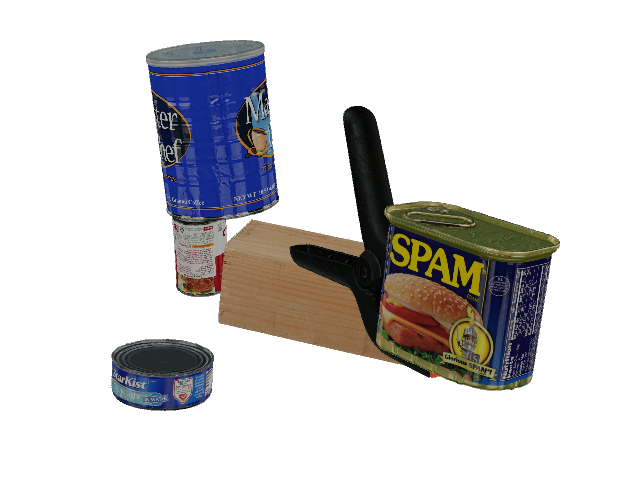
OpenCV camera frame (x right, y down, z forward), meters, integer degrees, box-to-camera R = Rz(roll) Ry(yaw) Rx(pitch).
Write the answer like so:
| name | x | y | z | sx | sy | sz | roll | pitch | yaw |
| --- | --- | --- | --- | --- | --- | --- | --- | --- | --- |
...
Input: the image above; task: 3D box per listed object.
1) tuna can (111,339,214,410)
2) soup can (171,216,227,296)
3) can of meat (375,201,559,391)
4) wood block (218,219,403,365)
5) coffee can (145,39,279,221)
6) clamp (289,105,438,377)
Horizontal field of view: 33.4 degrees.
| name | x | y | z | sx | sy | sz | roll | pitch | yaw |
| --- | --- | --- | --- | --- | --- | --- | --- | --- | --- |
| tuna can | -0.133 | 0.113 | 0.901 | 0.086 | 0.034 | 0.086 | 4 | 14 | -1 |
| soup can | -0.149 | 0.010 | 1.329 | 0.068 | 0.102 | 0.068 | -1 | 25 | 0 |
| can of meat | 0.080 | 0.031 | 0.614 | 0.057 | 0.084 | 0.102 | -9 | 22 | -42 |
| wood block | 0.009 | 0.052 | 1.092 | 0.206 | 0.091 | 0.090 | 12 | 22 | 12 |
| coffee can | -0.094 | -0.099 | 0.940 | 0.103 | 0.140 | 0.103 | -5 | 18 | 1 |
| clamp | 0.047 | 0.011 | 0.806 | 0.036 | 0.165 | 0.210 | -8 | 43 | -30 |
